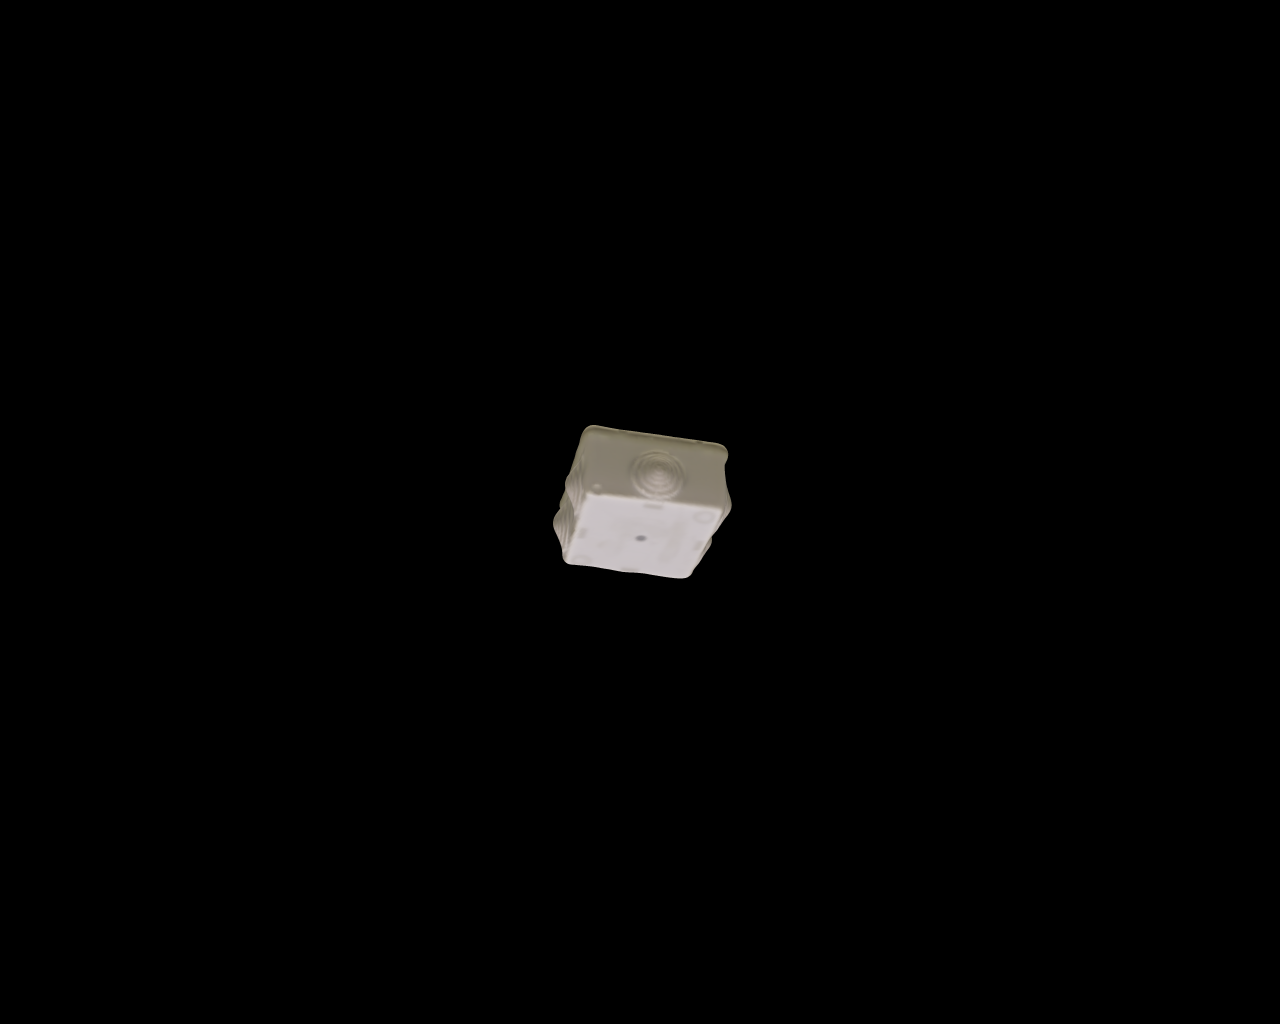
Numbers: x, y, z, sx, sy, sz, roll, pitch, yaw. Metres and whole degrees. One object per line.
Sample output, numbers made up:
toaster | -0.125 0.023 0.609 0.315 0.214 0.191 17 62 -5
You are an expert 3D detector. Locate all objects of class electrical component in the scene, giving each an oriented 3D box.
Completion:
electrical component | 0.001 -0.003 0.650 0.100 0.048 0.099 8 -35 -11
